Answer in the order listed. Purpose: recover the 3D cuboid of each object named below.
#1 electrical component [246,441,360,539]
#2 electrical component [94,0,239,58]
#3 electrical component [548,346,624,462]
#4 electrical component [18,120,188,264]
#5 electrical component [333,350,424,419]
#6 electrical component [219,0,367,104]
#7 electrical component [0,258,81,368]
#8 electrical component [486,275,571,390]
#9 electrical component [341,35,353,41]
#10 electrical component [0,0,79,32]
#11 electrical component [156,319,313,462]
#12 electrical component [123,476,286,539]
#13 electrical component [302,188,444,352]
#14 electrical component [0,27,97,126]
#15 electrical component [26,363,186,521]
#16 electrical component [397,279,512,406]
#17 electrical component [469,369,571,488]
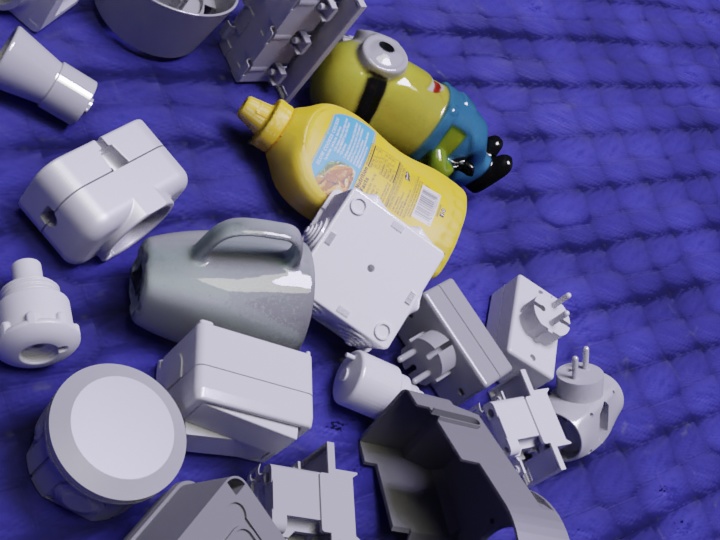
[{"bbox_3d":[-0.037,0.148,0.662,0.064,0.042,0.081,17,51,-28],"label":"electrical component"},{"bbox_3d":[-0.147,-0.210,0.807,0.099,0.064,0.099,21,50,-27],"label":"electrical component"},{"bbox_3d":[0.173,0.099,0.849,0.077,0.043,0.079,-30,125,-47],"label":"electrical component"},{"bbox_3d":[-0.160,-0.048,0.691,0.059,0.054,0.095,50,43,1],"label":"electrical component"},{"bbox_3d":[0.017,0.086,0.751,0.078,0.040,0.040,26,48,-23],"label":"electrical component"},{"bbox_3d":[-0.054,-0.196,0.832,0.063,0.121,0.078,-11,68,-40],"label":"electrical component"},{"bbox_3d":[-0.191,0.023,0.625,0.048,0.048,0.062,6,51,-36],"label":"electrical component"},{"bbox_3d":[0.141,0.043,0.855,0.047,0.076,0.083,32,46,-17],"label":"electrical component"},{"bbox_3d":[-0.003,-0.182,0.925,0.046,0.040,0.040,9,56,-28],"label":"electrical component"},{"bbox_3d":[-0.240,-0.217,0.747,0.089,0.050,0.055,41,44,-8],"label":"electrical component"},{"bbox_3d":[-0.073,0.082,0.666,0.096,0.062,0.061,20,49,-29],"label":"electrical component"},{"bbox_3d":[-0.076,0.176,0.578,0.113,0.057,0.078,59,41,-16],"label":"electrical component"},{"bbox_3d":[0.000,0.000,0.764,0.100,0.048,0.099,36,77,-14],"label":"electrical component"},{"bbox_3d":[-0.209,-0.126,0.716,0.065,0.044,0.044,31,46,-25],"label":"electrical component"},{"bbox_3d":[-0.143,0.098,0.605,0.080,0.051,0.080,21,50,-27],"label":"electrical component"},{"bbox_3d":[0.056,0.061,0.795,0.076,0.047,0.083,-25,79,-46],"label":"electrical component"},{"bbox_3d":[0.115,0.120,0.806,0.064,0.042,0.081,-2,62,-38],"label":"electrical component"}]
